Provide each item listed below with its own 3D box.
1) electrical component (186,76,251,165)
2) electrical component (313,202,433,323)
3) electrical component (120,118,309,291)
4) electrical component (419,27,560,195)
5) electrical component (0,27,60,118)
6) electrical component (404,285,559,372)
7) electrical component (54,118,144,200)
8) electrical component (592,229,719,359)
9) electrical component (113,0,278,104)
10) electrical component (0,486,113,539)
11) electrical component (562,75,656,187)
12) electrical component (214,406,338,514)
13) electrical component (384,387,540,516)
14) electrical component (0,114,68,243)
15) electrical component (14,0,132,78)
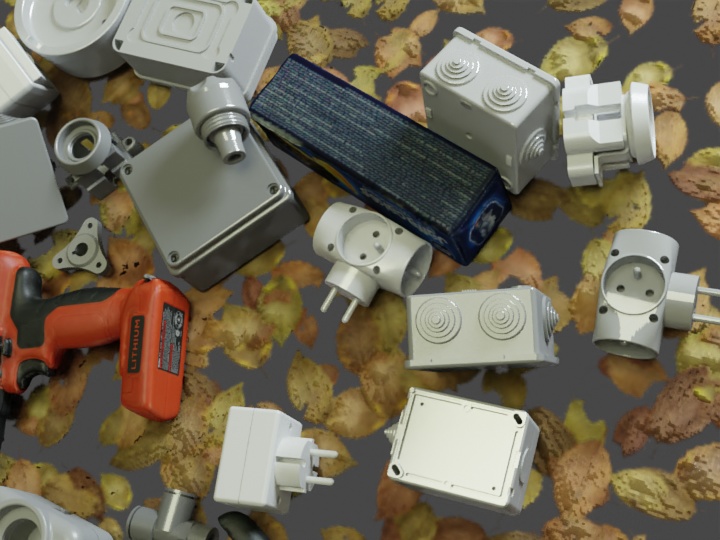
[{"bbox_3d":[-0.100,-0.107,0.785,0.043,0.043,0.062,-25,66,8],"label":"electrical component"},{"bbox_3d":[0.000,0.000,0.777,0.077,0.044,0.079,26,80,24],"label":"electrical component"},{"bbox_3d":[-0.113,-0.059,0.829,0.109,0.056,0.108,-34,64,4],"label":"electrical component"},{"bbox_3d":[0.091,-0.110,0.759,0.100,0.099,0.048,35,71,25],"label":"electrical component"},{"bbox_3d":[-0.298,-0.162,0.910,0.061,0.096,0.061,-37,94,2],"label":"electrical component"},{"bbox_3d":[0.081,0.040,0.708,0.100,0.100,0.048,-4,82,16],"label":"electrical component"},{"bbox_3d":[-0.216,-0.093,0.875,0.066,0.055,0.048,-36,64,3],"label":"electrical component"},{"bbox_3d":[0.199,0.019,0.706,0.079,0.044,0.077,9,74,21],"label":"electrical component"},{"bbox_3d":[-0.133,-0.188,0.882,0.113,0.057,0.078,16,77,23],"label":"electrical component"},{"bbox_3d":[-0.234,0.196,0.774,0.095,0.059,0.053,20,78,23],"label":"electrical component"},{"bbox_3d":[0.175,-0.100,0.750,0.057,0.058,0.078,-5,69,19],"label":"electrical component"},{"bbox_3d":[-0.053,0.134,0.744,0.077,0.047,0.065,2,72,19],"label":"electrical component"},{"bbox_3d":[0.063,0.118,0.704,0.096,0.061,0.061,10,75,21],"label":"electrical component"},{"bbox_3d":[-0.292,-0.070,0.859,0.100,0.048,0.099,-19,107,-19],"label":"electrical component"},{"bbox_3d":[-0.233,-0.217,0.923,0.108,0.060,0.108,-6,69,16],"label":"electrical component"}]
